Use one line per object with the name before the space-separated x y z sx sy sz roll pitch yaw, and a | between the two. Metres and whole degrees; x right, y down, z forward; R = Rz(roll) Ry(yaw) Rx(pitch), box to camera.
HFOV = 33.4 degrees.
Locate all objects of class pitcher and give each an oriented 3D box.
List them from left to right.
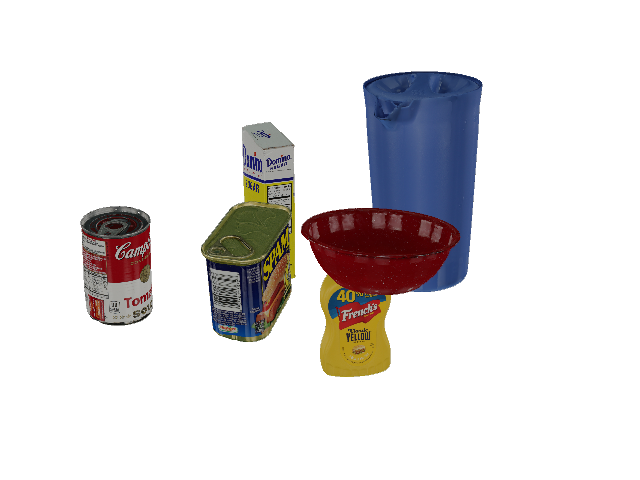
pitcher | 0.125 -0.072 1.241 0.149 0.243 0.145 -5 22 -7

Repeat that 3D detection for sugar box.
sugar box | -0.064 -0.046 1.302 0.048 0.176 0.093 -11 26 -17

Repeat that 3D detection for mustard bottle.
mustard bottle | 0.047 0.089 1.448 0.096 0.192 0.058 -3 21 -7

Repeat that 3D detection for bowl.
bowl | 0.060 0.014 1.086 0.162 0.055 0.162 1 18 -1

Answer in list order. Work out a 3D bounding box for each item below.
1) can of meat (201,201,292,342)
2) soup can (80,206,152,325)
can of meat | -0.061 0.027 0.927 0.057 0.084 0.102 7 30 15
soup can | -0.203 0.026 1.070 0.068 0.102 0.068 2 26 -1
